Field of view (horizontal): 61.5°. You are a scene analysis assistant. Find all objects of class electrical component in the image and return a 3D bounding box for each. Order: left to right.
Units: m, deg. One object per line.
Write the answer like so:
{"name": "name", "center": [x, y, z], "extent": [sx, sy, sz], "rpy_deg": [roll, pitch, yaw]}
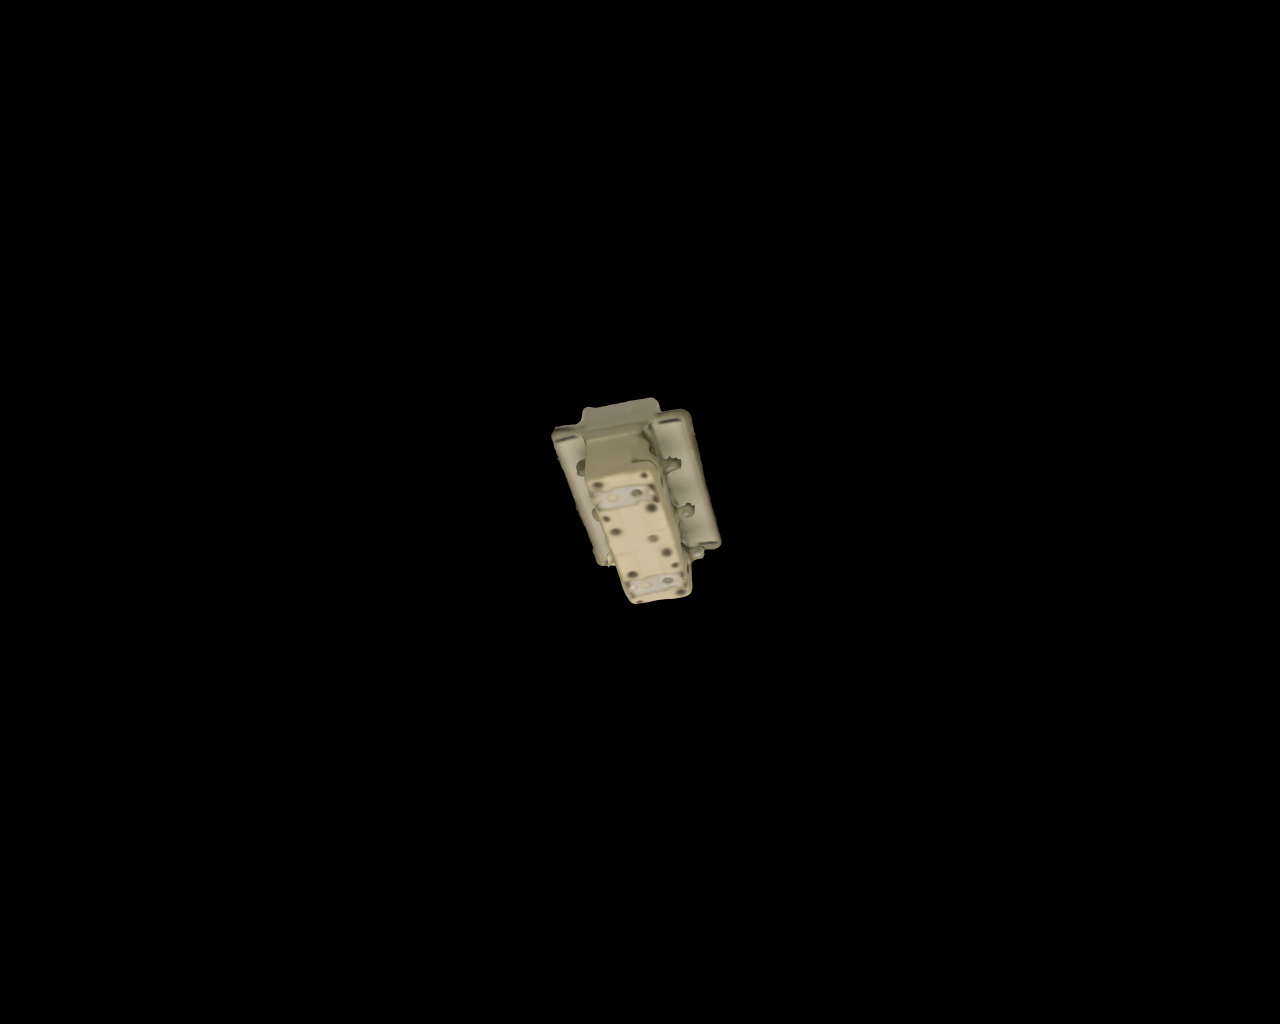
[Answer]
{"name": "electrical component", "center": [0.001, -0.003, 0.650], "extent": [0.079, 0.063, 0.121], "rpy_deg": [-8, -43, 9]}
